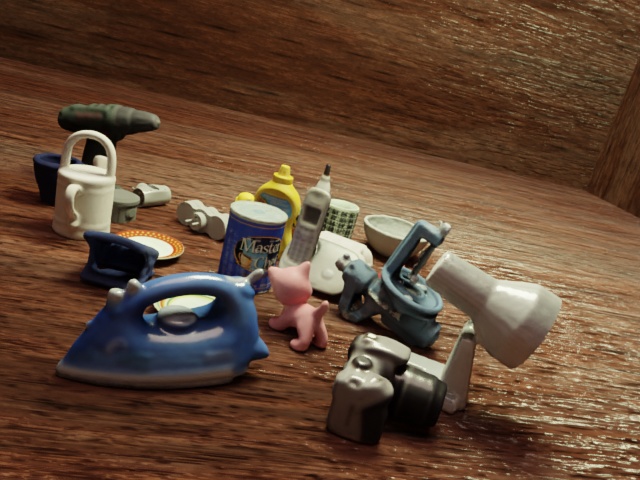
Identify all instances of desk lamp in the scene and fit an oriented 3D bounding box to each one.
[{"bbox_3d":[0.207,0.134,0.816,0.203,0.213,0.118,19,19,12],"label":"desk lamp"}]

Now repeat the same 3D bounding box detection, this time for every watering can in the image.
[{"bbox_3d":[-0.431,-0.109,1.058,0.101,0.194,0.172,5,21,-27],"label":"watering can"}]

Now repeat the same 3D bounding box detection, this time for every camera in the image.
[{"bbox_3d":[0.093,0.191,0.743,0.136,0.101,0.143,18,19,11],"label":"camera"}]

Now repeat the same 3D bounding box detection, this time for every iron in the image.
[{"bbox_3d":[-0.188,0.100,0.727,0.259,0.141,0.118,2,23,-34],"label":"iron"}]

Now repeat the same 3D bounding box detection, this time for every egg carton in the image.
[{"bbox_3d":[0.034,0.035,1.188,0.150,0.069,0.107,20,20,15],"label":"egg carton"}]

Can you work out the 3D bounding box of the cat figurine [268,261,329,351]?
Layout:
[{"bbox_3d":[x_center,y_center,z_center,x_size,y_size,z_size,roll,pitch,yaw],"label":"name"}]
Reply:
[{"bbox_3d":[-0.032,0.094,0.899,0.067,0.118,0.127,-4,26,-43],"label":"cat figurine"}]

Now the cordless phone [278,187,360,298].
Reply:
[{"bbox_3d":[0.010,0.004,1.081,0.147,0.185,0.094,20,20,15],"label":"cordless phone"}]

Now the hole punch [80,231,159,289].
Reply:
[{"bbox_3d":[-0.323,0.021,0.929,0.108,0.091,0.101,14,19,-1],"label":"hole punch"}]

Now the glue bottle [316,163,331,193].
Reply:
[{"bbox_3d":[0.001,-0.103,1.396,0.037,0.173,0.078,14,19,-3],"label":"glue bottle"}]

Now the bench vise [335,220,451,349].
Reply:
[{"bbox_3d":[0.124,0.056,0.965,0.207,0.220,0.121,17,19,6],"label":"bench vise"}]

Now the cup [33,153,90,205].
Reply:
[{"bbox_3d":[-0.524,-0.119,1.170,0.118,0.095,0.091,8,20,-19],"label":"cup"}]

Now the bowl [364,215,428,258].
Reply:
[{"bbox_3d":[0.178,0.001,1.386,0.167,0.075,0.167,13,19,-4],"label":"bowl"}]

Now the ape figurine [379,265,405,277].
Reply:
[{"bbox_3d":[0.137,0.080,1.104,0.078,0.092,0.076,8,20,-17],"label":"ape figurine"}]

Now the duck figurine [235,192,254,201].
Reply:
[{"bbox_3d":[-0.170,-0.063,1.289,0.078,0.086,0.104,4,22,-28],"label":"duck figurine"}]

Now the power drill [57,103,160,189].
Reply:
[{"bbox_3d":[-0.472,-0.204,1.272,0.229,0.208,0.076,17,19,6],"label":"power drill"}]
